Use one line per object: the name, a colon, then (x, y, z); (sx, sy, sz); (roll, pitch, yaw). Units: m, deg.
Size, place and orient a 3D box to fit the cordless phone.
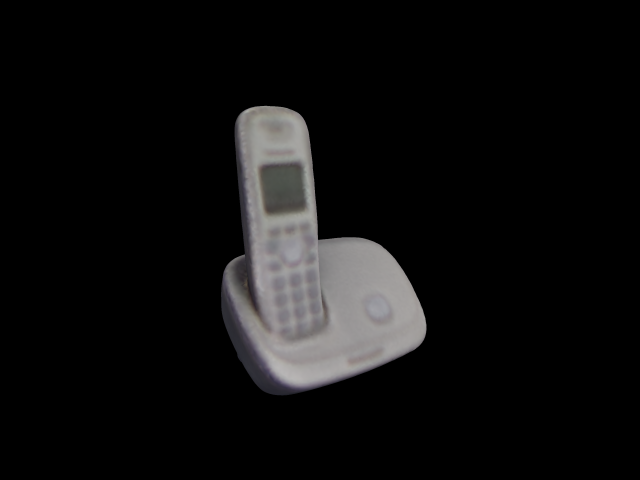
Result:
cordless phone: (0.004, 0.001, 0.400); (0.148, 0.185, 0.093); (-11, 17, -38)
